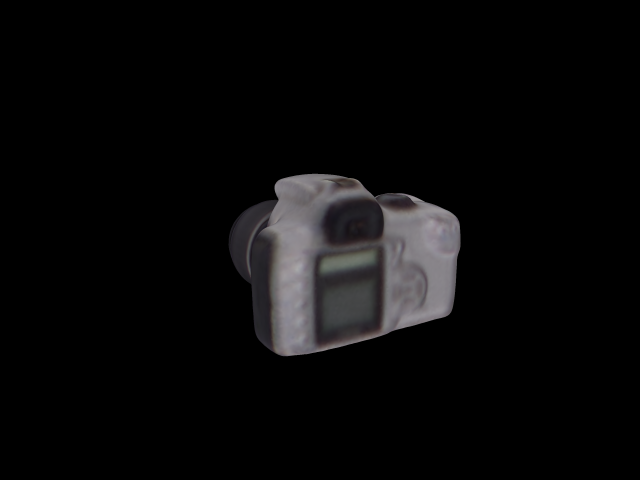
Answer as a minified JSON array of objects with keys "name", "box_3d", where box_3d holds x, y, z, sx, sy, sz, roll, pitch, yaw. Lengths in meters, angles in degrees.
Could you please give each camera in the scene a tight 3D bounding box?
[{"name":"camera","box_3d":[0.004,0.001,0.400,0.143,0.101,0.136,-8,16,-30]}]
